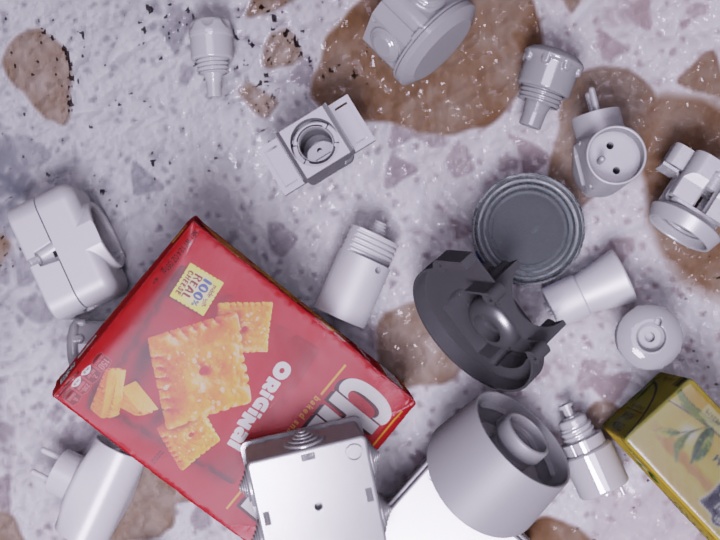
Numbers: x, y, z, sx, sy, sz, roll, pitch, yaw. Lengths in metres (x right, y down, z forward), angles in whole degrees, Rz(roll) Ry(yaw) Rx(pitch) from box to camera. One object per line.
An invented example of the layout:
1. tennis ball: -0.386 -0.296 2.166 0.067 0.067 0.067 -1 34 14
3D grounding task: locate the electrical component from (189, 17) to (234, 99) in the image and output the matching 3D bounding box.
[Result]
1. electrical component: -0.117 -0.167 0.852 0.035 0.035 0.061 -3 90 3

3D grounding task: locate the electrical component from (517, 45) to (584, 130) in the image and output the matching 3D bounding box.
1. electrical component: 0.142 -0.140 0.832 0.048 0.048 0.062 20 95 4

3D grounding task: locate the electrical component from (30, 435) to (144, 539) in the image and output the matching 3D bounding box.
1. electrical component: -0.218 0.165 0.838 0.079 0.044 0.077 25 89 4

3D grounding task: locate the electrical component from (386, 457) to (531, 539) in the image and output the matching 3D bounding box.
1. electrical component: 0.059 0.214 0.814 0.109 0.056 0.108 42 90 4

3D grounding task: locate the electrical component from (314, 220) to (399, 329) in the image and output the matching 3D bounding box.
1. electrical component: 0.000 0.000 0.833 0.043 0.043 0.081 24 89 4

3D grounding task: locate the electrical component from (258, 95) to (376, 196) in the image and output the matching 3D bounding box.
1. electrical component: -0.032 -0.094 0.829 0.081 0.064 0.042 -31 87 2

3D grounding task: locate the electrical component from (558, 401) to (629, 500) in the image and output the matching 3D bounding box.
1. electrical component: 0.173 0.138 0.819 0.040 0.040 0.078 -25 85 2

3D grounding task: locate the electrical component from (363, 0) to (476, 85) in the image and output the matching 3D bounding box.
1. electrical component: 0.045 -0.185 0.821 0.080 0.080 0.051 -44 81 1

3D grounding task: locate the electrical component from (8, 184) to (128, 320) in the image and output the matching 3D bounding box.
1. electrical component: -0.224 -0.016 0.842 0.059 0.054 0.095 -26 86 2

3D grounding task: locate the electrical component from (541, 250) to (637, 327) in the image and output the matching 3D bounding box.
1. electrical component: 0.173 0.018 0.825 0.065 0.044 0.044 -25 86 7

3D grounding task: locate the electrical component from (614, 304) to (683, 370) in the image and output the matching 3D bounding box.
1. electrical component: 0.213 0.050 0.809 0.048 0.062 0.048 0 88 3

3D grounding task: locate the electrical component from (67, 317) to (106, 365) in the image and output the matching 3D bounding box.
1. electrical component: -0.196 0.060 0.842 0.062 0.048 0.048 -2 87 -4

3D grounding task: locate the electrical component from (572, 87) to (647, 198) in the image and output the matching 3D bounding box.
1. electrical component: 0.182 -0.098 0.810 0.043 0.077 0.079 -13 86 3

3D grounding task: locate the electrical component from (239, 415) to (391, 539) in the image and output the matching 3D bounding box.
1. electrical component: -0.031 0.158 0.754 0.100 0.048 0.099 -12 98 -7

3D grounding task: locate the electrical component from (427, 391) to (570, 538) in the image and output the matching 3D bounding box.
1. electrical component: 0.104 0.141 0.795 0.099 0.099 0.064 42 115 4

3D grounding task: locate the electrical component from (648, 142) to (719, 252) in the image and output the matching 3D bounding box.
1. electrical component: 0.256 -0.051 0.814 0.078 0.058 0.057 33 87 4
